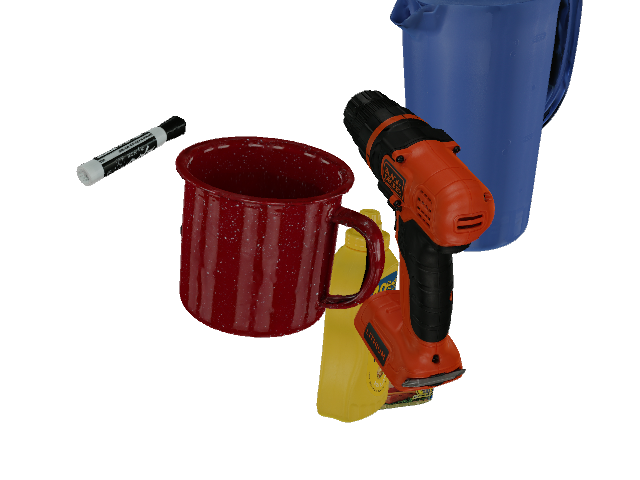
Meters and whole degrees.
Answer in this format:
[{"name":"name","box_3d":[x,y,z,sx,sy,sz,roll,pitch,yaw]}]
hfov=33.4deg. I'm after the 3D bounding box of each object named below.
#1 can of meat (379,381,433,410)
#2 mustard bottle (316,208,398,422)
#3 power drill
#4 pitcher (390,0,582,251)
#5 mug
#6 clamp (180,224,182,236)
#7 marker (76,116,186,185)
[{"name":"can of meat","box_3d":[0.101,0.169,1.391,0.102,0.084,0.057,-4,24,-17]},{"name":"mustard bottle","box_3d":[0.037,0.065,0.990,0.058,0.192,0.096,12,18,27]},{"name":"power drill","box_3d":[0.060,0.000,0.779,0.057,0.188,0.184,-11,34,-16]},{"name":"pitcher","box_3d":[0.143,-0.119,0.932,0.149,0.243,0.145,6,33,13]},{"name":"mug","box_3d":[-0.021,0.001,0.564,0.117,0.081,0.093,15,25,17]},{"name":"clamp","box_3d":[-0.095,0.026,1.180,0.120,0.039,0.171,-11,40,1]},{"name":"marker","box_3d":[-0.163,-0.081,0.940,0.020,0.020,0.120,0,27,43]}]
